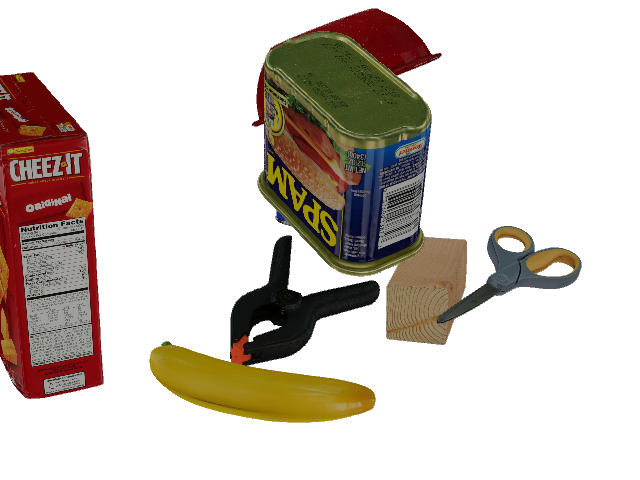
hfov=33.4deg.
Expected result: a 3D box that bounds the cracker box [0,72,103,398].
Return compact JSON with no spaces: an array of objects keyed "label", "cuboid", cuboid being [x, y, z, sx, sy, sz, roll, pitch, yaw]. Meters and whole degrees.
[{"label":"cracker box","cuboid":[-0.233,-0.007,0.847,0.072,0.214,0.164,-11,29,-25]}]

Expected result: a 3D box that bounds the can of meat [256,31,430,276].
[{"label":"can of meat","cuboid":[0.011,-0.046,0.545,0.057,0.084,0.102,-22,47,-25]}]

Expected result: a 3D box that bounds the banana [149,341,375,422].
[{"label":"banana","cuboid":[-0.059,0.106,0.809,0.198,0.037,0.069,12,26,26]}]

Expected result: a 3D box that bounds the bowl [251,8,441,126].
[{"label":"bowl","cuboid":[0.012,-0.144,0.855,0.162,0.055,0.162,-20,8,3]}]

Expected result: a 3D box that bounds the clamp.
[{"label":"clamp","cuboid":[-0.037,0.057,1.033,0.120,0.039,0.171,30,43,31]}]

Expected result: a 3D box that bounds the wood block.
[{"label":"wood block","cuboid":[0.164,0.072,1.624,0.091,0.090,0.206,5,22,14]}]

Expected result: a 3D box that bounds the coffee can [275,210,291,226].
[{"label":"coffee can","cuboid":[0.006,-0.089,1.152,0.103,0.140,0.103,4,12,-1]}]

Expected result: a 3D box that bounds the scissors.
[{"label":"scissors","cuboid":[0.150,0.026,0.948,0.201,0.016,0.096,-11,39,-36]}]
